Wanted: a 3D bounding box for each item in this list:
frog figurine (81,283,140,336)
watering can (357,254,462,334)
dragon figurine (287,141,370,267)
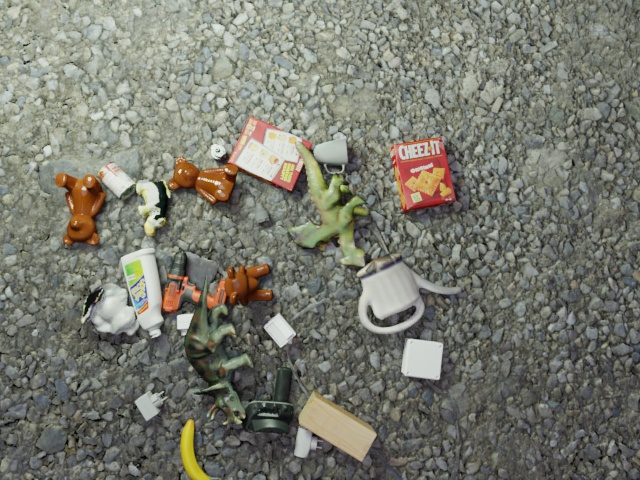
[{"bbox_3d":[-0.599,0.206,1.502,0.157,0.122,0.139,33,71,-37],"label":"frog figurine"},{"bbox_3d":[0.256,0.143,1.569,0.350,0.103,0.225,-23,85,-20],"label":"watering can"},{"bbox_3d":[0.005,-0.079,1.561,0.409,0.122,0.243,43,90,-6],"label":"dragon figurine"}]
